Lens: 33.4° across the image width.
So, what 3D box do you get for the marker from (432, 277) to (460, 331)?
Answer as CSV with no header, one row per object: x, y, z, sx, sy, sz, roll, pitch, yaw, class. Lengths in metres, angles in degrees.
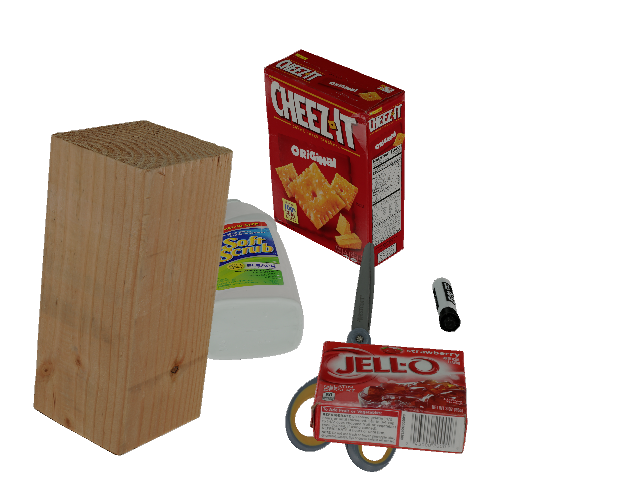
0.118,0.060,1.004,0.020,0.020,0.121,0,14,3,marker

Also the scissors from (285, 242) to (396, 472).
0.012,0.089,0.849,0.096,0.202,0.016,-3,-33,-10,scissors

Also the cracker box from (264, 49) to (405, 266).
0.015,-0.092,1.238,0.164,0.214,0.072,28,46,36,cracker box

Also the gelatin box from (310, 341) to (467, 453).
0.042,0.091,0.637,0.089,0.030,0.073,5,24,4,gelatin box

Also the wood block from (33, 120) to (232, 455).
-0.132,0.030,0.747,0.090,0.206,0.090,21,23,30,wood block

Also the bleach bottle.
-0.084,0.024,1.080,0.102,0.068,0.251,-3,28,-10,bleach bottle
